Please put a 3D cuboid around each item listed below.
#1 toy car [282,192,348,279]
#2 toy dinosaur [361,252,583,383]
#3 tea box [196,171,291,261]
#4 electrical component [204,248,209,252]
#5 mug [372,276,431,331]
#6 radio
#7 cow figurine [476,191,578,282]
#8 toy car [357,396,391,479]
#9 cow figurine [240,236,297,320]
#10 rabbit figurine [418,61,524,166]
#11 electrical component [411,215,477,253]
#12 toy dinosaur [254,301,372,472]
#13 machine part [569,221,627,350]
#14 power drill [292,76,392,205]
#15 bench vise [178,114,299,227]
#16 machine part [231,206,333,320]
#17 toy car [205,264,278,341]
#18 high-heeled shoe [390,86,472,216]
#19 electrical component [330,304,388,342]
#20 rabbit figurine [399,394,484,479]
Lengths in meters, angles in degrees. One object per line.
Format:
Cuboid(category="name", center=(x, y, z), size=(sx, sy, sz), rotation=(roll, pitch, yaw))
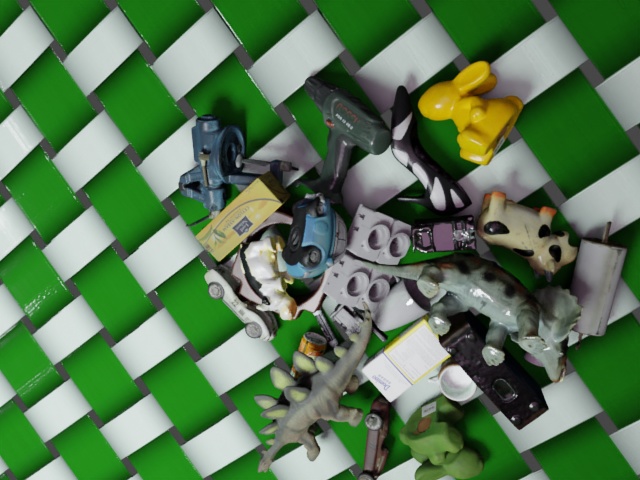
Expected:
Cuboid(category="toy car", center=(-0.002, -0.003, 0.994), size=(0.103, 0.109, 0.161), rotation=(13, 85, -28))
Cuboid(category="toy dinosaur", center=(0.285, 0.094, 0.940), size=(0.405, 0.192, 0.131), rotation=(36, 132, 10))
Cuboid(category="tea box", center=(-0.143, -0.047, 1.014), size=(0.169, 0.098, 0.068), rotation=(-40, 96, 14))
Cuboid(category="electrical component", center=(-0.213, -0.006, 1.166), size=(0.094, 0.021, 0.063), rotation=(-13, 95, 16))
Cuboid(category="mug", center=(0.148, 0.126, 1.076), size=(0.107, 0.081, 0.109), rotation=(-43, 78, 23))
Cuboid(category="radio", center=(0.326, 0.239, 1.023), size=(0.229, 0.131, 0.073), rotation=(46, 105, 2))
Cuboid(category="cow figurine", center=(0.382, -0.003, 0.989), size=(0.195, 0.085, 0.127), rotation=(19, 93, -3))
Cuboid(category="toy car", center=(0.118, 0.426, 1.124), size=(0.053, 0.089, 0.202), rotation=(8, 100, 16))
Cuboid(category="cow figurine", center=(-0.103, 0.079, 1.042), size=(0.098, 0.068, 0.167), rotation=(-13, 92, 21))
Cuboid(category="rabbit figurine", center=(0.264, -0.239, 0.972), size=(0.173, 0.122, 0.162), rotation=(32, 103, 26))
Cuboid(category="electrical component", center=(0.231, -0.013, 1.002), size=(0.115, 0.134, 0.058), rotation=(-3, 97, 13))
Cuboid(category="toy dinosaur", center=(-0.008, 0.310, 1.078), size=(0.198, 0.105, 0.471), rotation=(26, 110, -31))
Cuboid(category="machine part", center=(0.502, 0.085, 0.984), size=(0.079, 0.079, 0.243), rotation=(10, 101, 12))
Cuboid(category="power drill", center=(0.021, -0.186, 1.040), size=(0.232, 0.086, 0.207), rotation=(36, 108, 33))
Cuboid(category="bench vise", center=(-0.172, -0.136, 1.088), size=(0.241, 0.129, 0.223), rotation=(8, 104, 16))
Cuboid(category="machine part", center=(-0.064, 0.044, 1.107), size=(0.202, 0.087, 0.200), rotation=(23, 104, 7))
Cuboid(category="toy car", center=(-0.166, 0.135, 1.151), size=(0.202, 0.073, 0.056), rotation=(45, 107, 3))
Cuboid(category="high-heeled shoe", center=(0.210, -0.166, 1.009), size=(0.145, 0.086, 0.248), rotation=(0, 107, 16))
Cuboid(category="electrical component", center=(0.081, 0.173, 1.101), size=(0.119, 0.075, 0.048), rotation=(44, 104, 0))
Cuboid(category="rabbit figurine", center=(0.252, 0.428, 1.084), size=(0.159, 0.121, 0.170), rotation=(-39, 104, 20))
